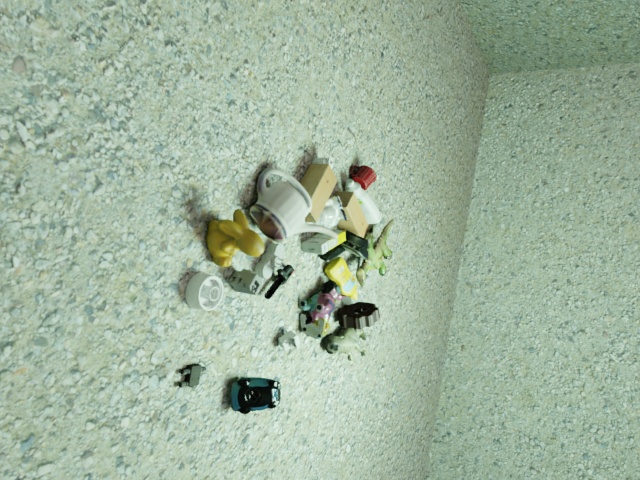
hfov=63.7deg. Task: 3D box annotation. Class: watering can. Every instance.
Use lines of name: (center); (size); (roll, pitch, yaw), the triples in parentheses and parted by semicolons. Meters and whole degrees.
watering can: (-0.093, -0.077, 1.697); (0.345, 0.103, 0.229); (48, 55, -13)

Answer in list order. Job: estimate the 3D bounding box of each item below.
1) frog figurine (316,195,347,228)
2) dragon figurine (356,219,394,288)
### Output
frog figurine: (0.006, -0.098, 1.952); (0.160, 0.125, 0.134); (-26, 132, -14)
dragon figurine: (0.240, 0.029, 2.242); (0.238, 0.122, 0.418); (69, 38, -59)
